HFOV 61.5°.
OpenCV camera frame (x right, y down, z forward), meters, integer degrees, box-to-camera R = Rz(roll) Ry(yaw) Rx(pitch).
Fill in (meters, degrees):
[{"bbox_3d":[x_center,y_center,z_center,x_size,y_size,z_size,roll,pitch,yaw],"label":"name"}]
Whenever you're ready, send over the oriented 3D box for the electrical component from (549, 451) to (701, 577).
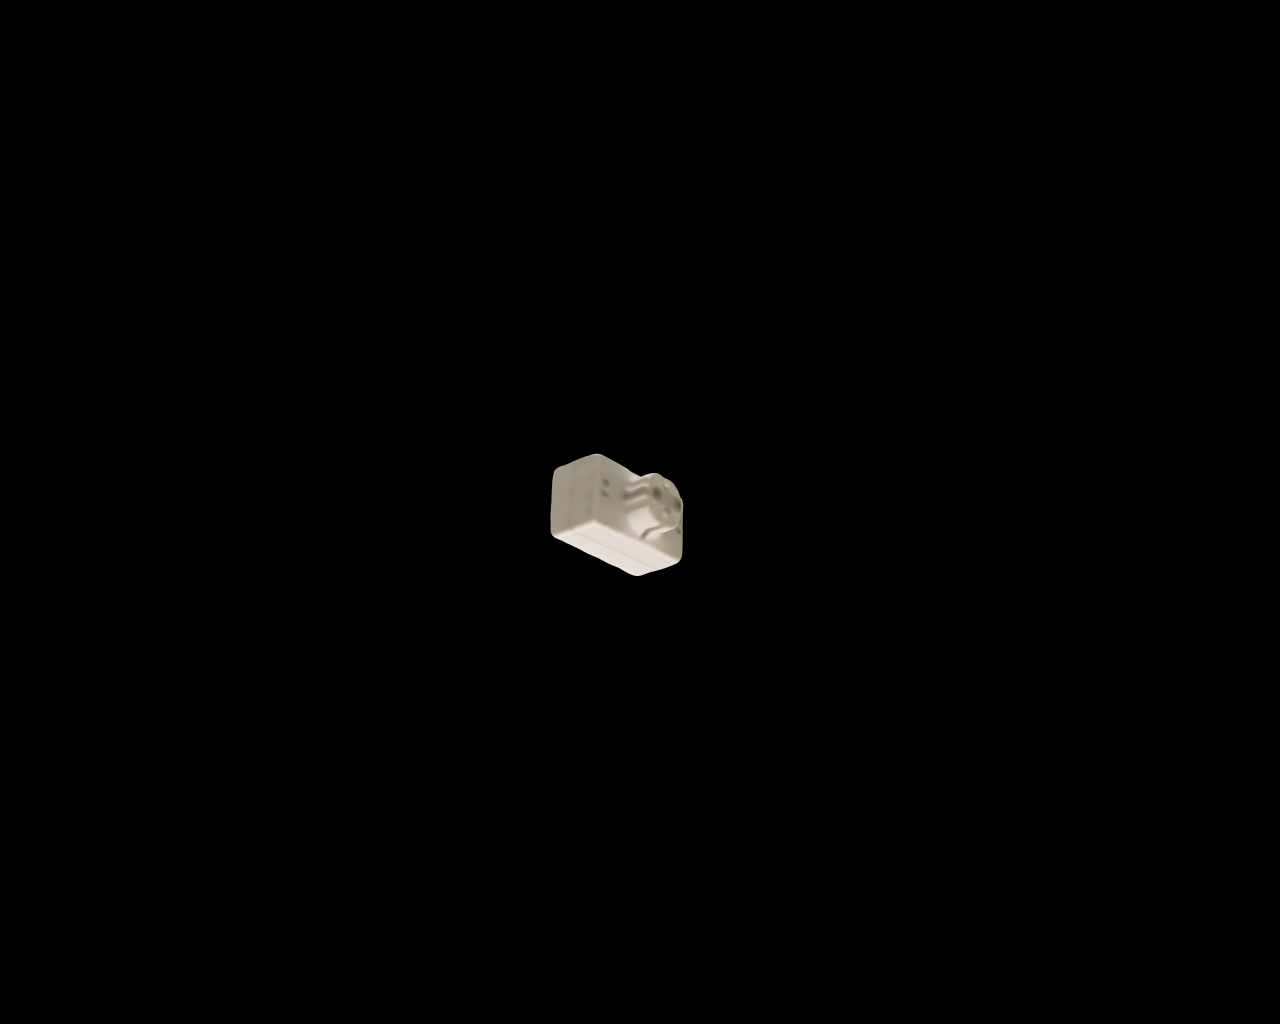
[{"bbox_3d":[0.001,-0.003,0.650,0.075,0.047,0.083,-21,-33,36],"label":"electrical component"}]
